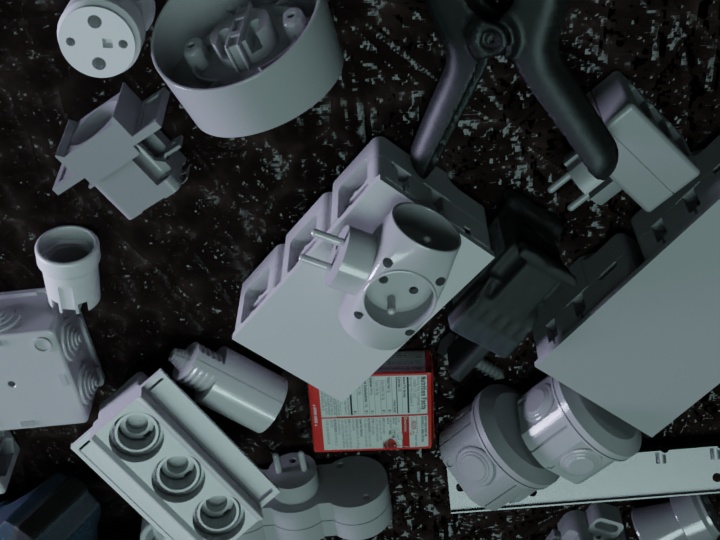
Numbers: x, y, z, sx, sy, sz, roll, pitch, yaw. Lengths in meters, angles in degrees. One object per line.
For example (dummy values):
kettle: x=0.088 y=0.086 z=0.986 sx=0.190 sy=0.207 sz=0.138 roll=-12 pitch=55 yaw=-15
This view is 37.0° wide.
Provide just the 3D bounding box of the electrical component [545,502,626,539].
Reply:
electrical component: x=0.182 y=0.231 z=0.850 sx=0.058 sy=0.057 sz=0.078 roll=18 pitch=124 yaw=-13

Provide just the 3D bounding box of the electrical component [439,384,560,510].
electrical component: x=0.100 y=0.125 z=0.761 sx=0.080 sy=0.080 sz=0.051 roll=33 pitch=125 yaw=-21

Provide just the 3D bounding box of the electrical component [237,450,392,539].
electrical component: x=-0.048 y=0.162 z=0.804 sx=0.138 sy=0.052 sz=0.073 roll=-6 pitch=126 yaw=4

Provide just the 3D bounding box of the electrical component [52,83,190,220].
electrical component: x=-0.140 y=-0.068 z=0.645 sx=0.081 sy=0.042 sz=0.063 roll=-28 pitch=123 yaw=20

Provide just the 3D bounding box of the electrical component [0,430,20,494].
electrical component: x=-0.302 y=0.131 z=0.786 sx=0.077 sy=0.047 sz=0.065 roll=-12 pitch=125 yaw=7

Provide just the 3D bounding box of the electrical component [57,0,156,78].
electrical component: x=-0.138 y=-0.135 z=0.588 sx=0.045 sy=0.055 sz=0.045 roll=0 pitch=126 yaw=0

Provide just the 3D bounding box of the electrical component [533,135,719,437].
electrical component: x=0.210 y=0.009 z=0.687 sx=0.105 sy=0.060 sz=0.186 roll=31 pitch=120 yaw=-20

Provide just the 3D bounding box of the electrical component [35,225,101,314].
electrical component: x=-0.187 y=0.001 z=0.697 sx=0.040 sy=0.040 sz=0.046 roll=3 pitch=132 yaw=-2

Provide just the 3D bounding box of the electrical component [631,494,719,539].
electrical component: x=0.245 y=0.195 z=0.831 sx=0.055 sy=0.045 sz=0.045 roll=-29 pitch=120 yaw=19

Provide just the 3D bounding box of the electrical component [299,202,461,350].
electrical component: x=0.005 y=-0.001 z=0.612 sx=0.079 sy=0.044 sz=0.077 roll=19 pitch=124 yaw=-14

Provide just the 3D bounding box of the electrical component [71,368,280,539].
electrical component: x=-0.126 y=0.131 z=0.740 sx=0.079 sy=0.063 sz=0.121 roll=-41 pitch=108 yaw=1

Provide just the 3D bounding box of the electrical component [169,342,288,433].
electrical component: x=-0.096 y=0.077 z=0.748 sx=0.081 sy=0.043 sz=0.043 roll=30 pitch=121 yaw=-20

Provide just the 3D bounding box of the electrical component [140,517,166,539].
electrical component: x=-0.141 y=0.192 z=0.829 sx=0.055 sy=0.047 sz=0.055 roll=0 pitch=126 yaw=0

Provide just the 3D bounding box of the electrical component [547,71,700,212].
electrical component: x=0.148 y=-0.065 z=0.642 sx=0.066 sy=0.047 sz=0.077 roll=38 pitch=118 yaw=-24

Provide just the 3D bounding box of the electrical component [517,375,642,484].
electrical component: x=0.152 y=0.104 z=0.745 sx=0.080 sy=0.080 sz=0.051 roll=33 pitch=125 yaw=-21

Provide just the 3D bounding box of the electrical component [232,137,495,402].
electrical component: x=0.000 y=0.000 z=0.681 sx=0.089 sy=0.061 sz=0.150 roll=33 pitch=120 yaw=-21

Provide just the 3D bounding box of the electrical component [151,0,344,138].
electrical component: x=-0.059 y=-0.120 z=0.575 sx=0.099 sy=0.099 sz=0.064 roll=-16 pitch=130 yaw=12

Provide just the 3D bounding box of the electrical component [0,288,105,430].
electrical component: x=-0.232 y=0.063 z=0.736 sx=0.100 sy=0.048 sz=0.099 roll=-6 pitch=125 yaw=5
